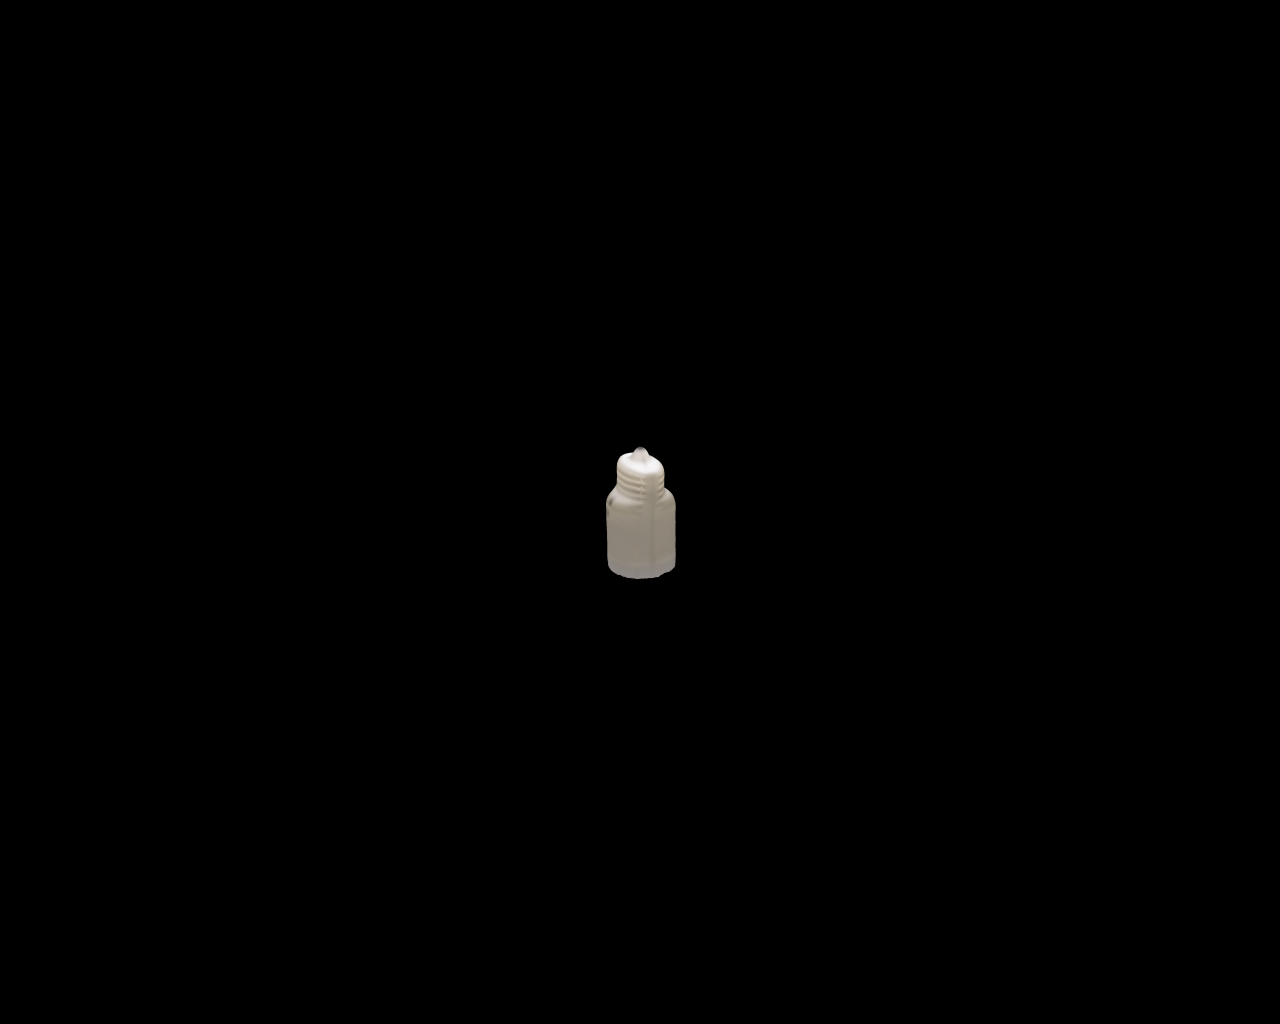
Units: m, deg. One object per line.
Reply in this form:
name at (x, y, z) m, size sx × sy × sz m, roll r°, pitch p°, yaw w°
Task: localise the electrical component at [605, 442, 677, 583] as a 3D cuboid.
electrical component at (0.001, -0.003, 0.650) m, size 0.043 × 0.080 × 0.043 m, roll 0°, pitch 22°, yaw 0°
